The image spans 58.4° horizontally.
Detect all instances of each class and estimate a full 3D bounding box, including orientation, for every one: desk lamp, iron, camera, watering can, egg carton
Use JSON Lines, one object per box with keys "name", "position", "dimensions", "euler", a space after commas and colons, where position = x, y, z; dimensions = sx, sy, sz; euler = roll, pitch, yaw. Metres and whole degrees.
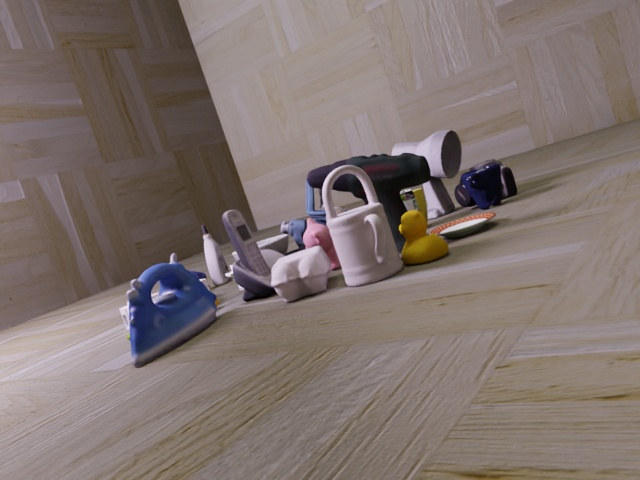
{"name": "desk lamp", "position": [0.280, -0.166, 1.493], "dimensions": [0.202, 0.213, 0.118], "euler": [-14, 8, 42]}
{"name": "iron", "position": [-0.276, 0.109, 0.994], "dimensions": [0.118, 0.141, 0.258], "euler": [-17, 6, 11]}
{"name": "camera", "position": [0.393, -0.138, 1.436], "dimensions": [0.137, 0.101, 0.143], "euler": [-21, 6, -24]}
{"name": "watering can", "position": [0.058, -0.028, 0.961], "dimensions": [0.101, 0.194, 0.172], "euler": [-23, 7, -40]}
{"name": "egg carton", "position": [-0.031, 0.060, 1.041], "dimensions": [0.107, 0.069, 0.150], "euler": [-18, 5, 3]}

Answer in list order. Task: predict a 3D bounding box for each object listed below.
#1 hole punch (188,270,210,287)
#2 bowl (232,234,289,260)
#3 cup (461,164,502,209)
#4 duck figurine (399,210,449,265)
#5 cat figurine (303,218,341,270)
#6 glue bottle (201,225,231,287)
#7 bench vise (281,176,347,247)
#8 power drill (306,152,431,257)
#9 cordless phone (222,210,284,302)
{"name": "hole punch", "position": [-0.361, 0.110, 1.539], "dimensions": [0.101, 0.091, 0.109], "euler": [-18, 6, 10]}
{"name": "bowl", "position": [-0.158, 0.043, 1.618], "dimensions": [0.167, 0.075, 0.167], "euler": [-18, 5, 2]}
{"name": "cup", "position": [0.374, -0.117, 1.313], "dimensions": [0.091, 0.095, 0.118], "euler": [-14, 7, 39]}
{"name": "duck figurine", "position": [0.167, -0.009, 0.971], "dimensions": [0.078, 0.086, 0.104], "euler": [-20, 6, -18]}
{"name": "cat figurine", "position": [0.011, 0.004, 1.203], "dimensions": [0.067, 0.118, 0.128], "euler": [-15, 7, 32]}
{"name": "glue bottle", "position": [-0.297, 0.039, 1.597], "dimensions": [0.037, 0.173, 0.078], "euler": [-18, 6, 10]}
{"name": "bench vise", "position": [-0.018, -0.086, 1.666], "dimensions": [0.208, 0.220, 0.121], "euler": [-20, 6, -16]}
{"name": "power drill", "position": [0.105, -0.062, 1.068], "dimensions": [0.229, 0.208, 0.076], "euler": [-17, 6, 18]}
{"name": "cordless phone", "position": [-0.126, 0.018, 1.171], "dimensions": [0.094, 0.185, 0.148], "euler": [-16, 6, 25]}
